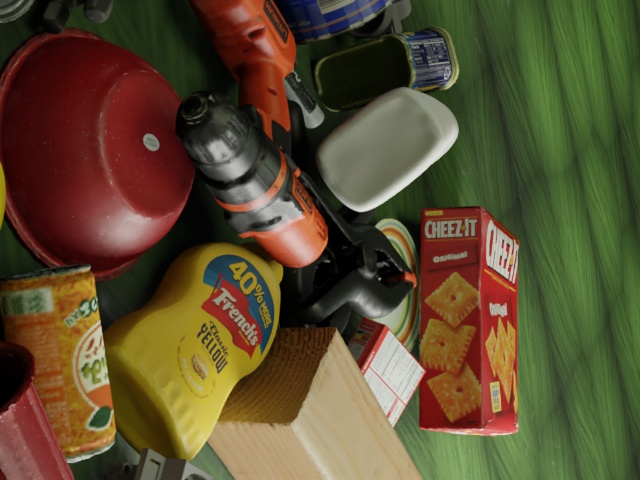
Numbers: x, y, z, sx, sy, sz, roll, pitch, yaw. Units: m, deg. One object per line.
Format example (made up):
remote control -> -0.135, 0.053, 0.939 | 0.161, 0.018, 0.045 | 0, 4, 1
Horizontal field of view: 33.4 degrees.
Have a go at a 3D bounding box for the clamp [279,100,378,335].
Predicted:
clamp -> -0.006, 0.001, 0.872 | 0.164, 0.036, 0.210 | 48, 44, -44

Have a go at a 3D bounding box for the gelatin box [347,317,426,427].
gelatin box -> 0.048, 0.121, 0.932 | 0.073, 0.030, 0.089 | -59, 138, -17

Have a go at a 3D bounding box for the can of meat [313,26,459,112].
can of meat -> 0.057, -0.148, 0.934 | 0.083, 0.102, 0.057 | -21, 97, -55

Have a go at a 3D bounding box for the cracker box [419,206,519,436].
cracker box -> 0.154, 0.087, 1.074 | 0.164, 0.072, 0.213 | 27, 63, -65

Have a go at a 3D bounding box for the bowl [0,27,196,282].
bowl -> -0.126, -0.056, 0.663 | 0.161, 0.055, 0.162 | 13, 74, -58

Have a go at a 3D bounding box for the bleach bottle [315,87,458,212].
bleach bottle -> 0.069, -0.081, 0.924 | 0.068, 0.103, 0.250 | 53, 12, 2

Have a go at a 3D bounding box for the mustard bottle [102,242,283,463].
mustard bottle -> -0.075, 0.057, 0.727 | 0.096, 0.058, 0.191 | 63, 36, -20

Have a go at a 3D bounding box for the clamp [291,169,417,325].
clamp -> 0.021, 0.009, 0.840 | 0.171, 0.039, 0.120 | 10, 71, -60

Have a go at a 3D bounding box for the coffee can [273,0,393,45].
coffee can -> -0.011, -0.238, 0.832 | 0.102, 0.103, 0.140 | -56, 132, -46

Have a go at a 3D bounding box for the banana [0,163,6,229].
banana -> -0.212, 0.012, 0.532 | 0.069, 0.037, 0.197 | 50, 42, -19

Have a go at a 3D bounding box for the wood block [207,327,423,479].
wood block -> 0.001, 0.168, 0.807 | 0.206, 0.091, 0.090 | 62, 39, -34

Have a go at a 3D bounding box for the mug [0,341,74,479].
mug -> -0.166, 0.113, 0.521 | 0.093, 0.117, 0.081 | -29, 119, -25

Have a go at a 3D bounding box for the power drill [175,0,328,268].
power drill -> -0.052, -0.093, 0.725 | 0.184, 0.057, 0.187 | 57, 23, -56

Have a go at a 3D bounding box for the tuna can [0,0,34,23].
tuna can -> -0.194, -0.159, 0.583 | 0.086, 0.034, 0.086 | 13, 75, -58

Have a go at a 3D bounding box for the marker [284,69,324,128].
marker -> -0.031, -0.137, 0.865 | 0.121, 0.020, 0.020 | 53, 43, -42
